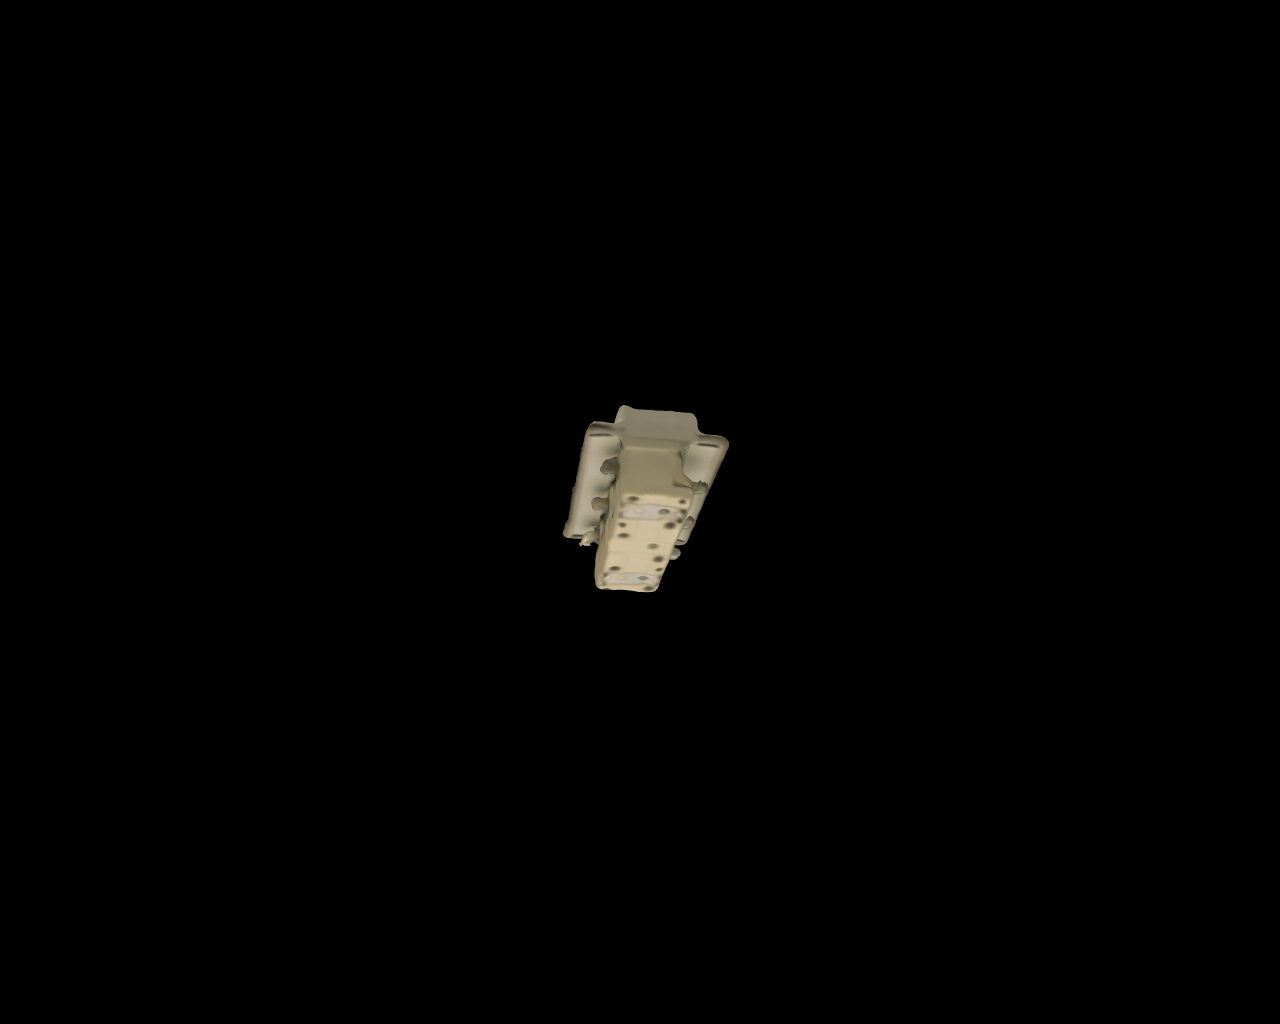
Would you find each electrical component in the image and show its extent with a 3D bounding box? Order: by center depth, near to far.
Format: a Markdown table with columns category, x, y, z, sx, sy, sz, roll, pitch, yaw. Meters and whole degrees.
| category | x | y | z | sx | sy | sz | roll | pitch | yaw |
| --- | --- | --- | --- | --- | --- | --- | --- | --- | --- |
| electrical component | 0.001 | -0.003 | 0.650 | 0.079 | 0.063 | 0.121 | 6 | -32 | -9 |
